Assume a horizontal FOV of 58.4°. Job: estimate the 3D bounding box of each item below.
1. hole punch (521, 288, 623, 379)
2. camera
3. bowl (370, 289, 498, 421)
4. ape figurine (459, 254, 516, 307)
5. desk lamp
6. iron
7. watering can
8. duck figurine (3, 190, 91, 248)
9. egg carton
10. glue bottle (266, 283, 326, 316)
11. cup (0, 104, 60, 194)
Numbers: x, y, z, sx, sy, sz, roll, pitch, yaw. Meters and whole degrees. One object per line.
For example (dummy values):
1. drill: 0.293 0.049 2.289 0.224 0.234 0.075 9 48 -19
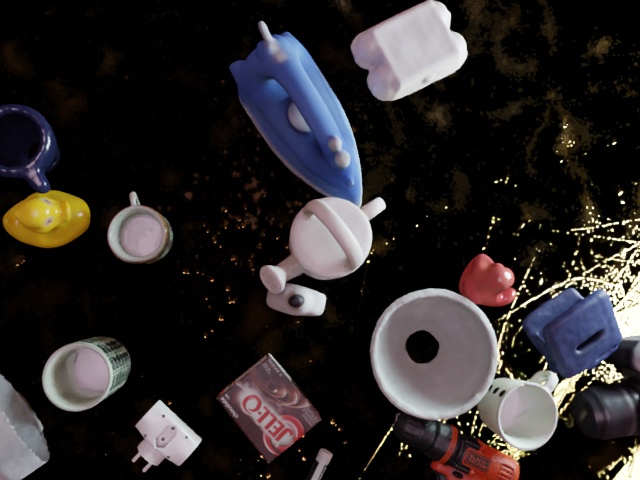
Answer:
1. hole punch: 0.349 0.126 0.770 0.109 0.091 0.101 -34 88 -5
2. camera: 0.416 0.209 0.763 0.137 0.100 0.143 -8 86 -4
3. bowl: 0.145 0.148 0.763 0.167 0.074 0.167 0 86 -4
4. ape figurine: 0.230 0.055 0.767 0.076 0.092 0.078 -17 87 -5
5. desk lamp: -0.398 0.239 0.650 0.203 0.213 0.118 -33 88 -5
6. iron: -0.012 -0.158 0.742 0.119 0.141 0.258 -34 88 -5
7. watering can: 0.008 0.004 0.705 0.101 0.194 0.173 33 84 0
8. duck figurine: -0.360 -0.030 0.737 0.104 0.086 0.077 -8 86 -4
9. egg carton: 0.124 -0.261 0.795 0.150 0.069 0.107 -29 88 -5
10. glue bottle: -0.028 0.074 0.707 0.078 0.173 0.037 11 85 -2
11. cup: -0.369 -0.107 0.738 0.092 0.095 0.118 -32 88 -5
